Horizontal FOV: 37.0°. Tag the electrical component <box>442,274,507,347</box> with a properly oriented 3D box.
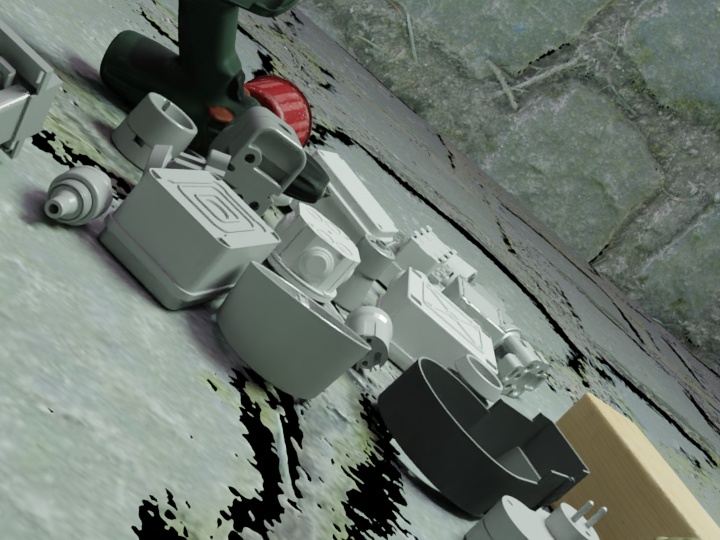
[{"bbox_3d":[0.106,0.053,1.112,0.062,0.061,0.096,41,13,-7],"label":"electrical component"}]

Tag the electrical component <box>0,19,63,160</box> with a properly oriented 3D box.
[{"bbox_3d":[-0.248,-0.128,0.643,0.121,0.078,0.063,43,42,4],"label":"electrical component"}]

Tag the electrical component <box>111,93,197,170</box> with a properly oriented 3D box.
[{"bbox_3d":[-0.166,-0.111,0.875,0.055,0.047,0.055,40,14,-12],"label":"electrical component"}]

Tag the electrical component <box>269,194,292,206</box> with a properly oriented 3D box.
[{"bbox_3d":[-0.090,-0.088,1.032,0.062,0.043,0.043,23,23,-52],"label":"electrical component"}]

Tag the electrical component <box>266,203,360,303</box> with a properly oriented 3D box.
[{"bbox_3d":[-0.042,-0.014,0.920,0.080,0.051,0.080,40,14,-11],"label":"electrical component"}]

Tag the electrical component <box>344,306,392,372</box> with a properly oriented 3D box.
[{"bbox_3d":[0.006,0.056,0.864,0.040,0.040,0.046,39,19,-14],"label":"electrical component"}]

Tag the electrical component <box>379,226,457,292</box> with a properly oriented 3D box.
[{"bbox_3d":[0.062,-0.007,1.169,0.079,0.063,0.121,43,13,5],"label":"electrical component"}]

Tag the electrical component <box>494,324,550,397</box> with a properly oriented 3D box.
[{"bbox_3d":[0.159,0.095,1.142,0.078,0.058,0.057,23,26,-53],"label":"electrical component"}]

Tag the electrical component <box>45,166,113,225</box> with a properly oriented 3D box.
[{"bbox_3d":[-0.177,-0.044,0.663,0.035,0.035,0.061,41,16,-5],"label":"electrical component"}]

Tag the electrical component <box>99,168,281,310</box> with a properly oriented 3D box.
[{"bbox_3d":[-0.113,-0.022,0.726,0.078,0.057,0.113,44,13,8],"label":"electrical component"}]

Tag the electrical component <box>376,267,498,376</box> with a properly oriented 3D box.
[{"bbox_3d":[0.067,0.061,0.981,0.109,0.056,0.108,41,13,-7],"label":"electrical component"}]

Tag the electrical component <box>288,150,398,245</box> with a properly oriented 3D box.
[{"bbox_3d":[-0.022,-0.062,1.086,0.113,0.057,0.078,52,14,9],"label":"electrical component"}]

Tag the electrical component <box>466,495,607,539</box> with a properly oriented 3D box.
[{"bbox_3d":[0.143,0.190,0.757,0.138,0.073,0.052,30,18,-42],"label":"electrical component"}]

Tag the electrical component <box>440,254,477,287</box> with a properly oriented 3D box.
[{"bbox_3d":[0.102,0.007,1.262,0.047,0.055,0.055,42,13,15],"label":"electrical component"}]

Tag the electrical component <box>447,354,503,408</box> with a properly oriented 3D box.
[{"bbox_3d":[0.086,0.104,0.903,0.048,0.055,0.066,31,17,-41],"label":"electrical component"}]

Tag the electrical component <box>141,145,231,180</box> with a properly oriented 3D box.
[{"bbox_3d":[-0.133,-0.064,0.801,0.055,0.066,0.048,20,17,-8],"label":"electrical component"}]

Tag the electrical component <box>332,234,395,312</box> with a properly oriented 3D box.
[{"bbox_3d":[0.000,0.000,0.965,0.044,0.065,0.044,37,16,-12],"label":"electrical component"}]

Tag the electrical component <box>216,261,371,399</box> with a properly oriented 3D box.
[{"bbox_3d":[-0.045,0.037,0.720,0.099,0.064,0.099,39,14,-11],"label":"electrical component"}]

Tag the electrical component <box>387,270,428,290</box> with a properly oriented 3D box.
[{"bbox_3d":[0.054,0.032,1.066,0.045,0.045,0.055,35,15,-28],"label":"electrical component"}]

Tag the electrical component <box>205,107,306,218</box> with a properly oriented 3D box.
[{"bbox_3d":[-0.094,-0.085,0.893,0.054,0.095,0.059,35,15,-29],"label":"electrical component"}]
